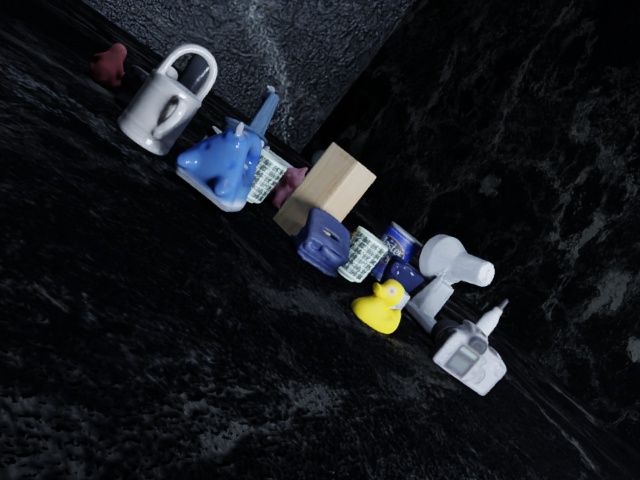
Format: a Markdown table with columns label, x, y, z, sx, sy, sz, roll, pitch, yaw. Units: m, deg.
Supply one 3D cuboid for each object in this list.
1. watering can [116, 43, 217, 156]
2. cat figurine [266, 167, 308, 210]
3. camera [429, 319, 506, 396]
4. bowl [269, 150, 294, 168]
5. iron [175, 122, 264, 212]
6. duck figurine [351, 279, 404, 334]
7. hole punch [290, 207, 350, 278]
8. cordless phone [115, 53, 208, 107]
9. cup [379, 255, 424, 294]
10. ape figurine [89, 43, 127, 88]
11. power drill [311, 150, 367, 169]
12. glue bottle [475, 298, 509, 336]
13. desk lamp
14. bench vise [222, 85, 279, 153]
| label | x | y | z | sx | sy | sz | roll | pitch | yaw |
| --- | --- | --- | --- | --- | --- | --- | --- | --- | --- |
| watering can | -0.260 | -0.256 | 0.996 | 0.172 | 0.194 | 0.101 | 43 | 10 | 29 |
| cat figurine | -0.079 | -0.137 | 1.391 | 0.067 | 0.117 | 0.128 | 39 | 8 | 5 |
| camera | 0.288 | 0.213 | 1.144 | 0.143 | 0.100 | 0.136 | 36 | 9 | -15 |
| bowl | -0.116 | -0.187 | 1.646 | 0.167 | 0.074 | 0.167 | 38 | 8 | -6 |
| iron | -0.149 | -0.138 | 1.018 | 0.118 | 0.141 | 0.258 | 39 | 8 | 3 |
| duck figurine | 0.115 | 0.110 | 1.007 | 0.105 | 0.086 | 0.077 | 31 | 11 | -40 |
| hole punch | 0.010 | 0.004 | 1.110 | 0.109 | 0.091 | 0.101 | 35 | 9 | -24 |
| cordless phone | -0.309 | -0.321 | 1.162 | 0.148 | 0.185 | 0.094 | 37 | 8 | -8 |
| cup | 0.170 | 0.093 | 1.302 | 0.091 | 0.095 | 0.118 | 43 | 10 | 29 |
| ape figurine | -0.435 | -0.368 | 1.196 | 0.078 | 0.092 | 0.076 | 38 | 8 | -5 |
| power drill | 0.025 | -0.167 | 1.676 | 0.075 | 0.208 | 0.230 | 44 | 10 | 32 |
| glue bottle | 0.374 | 0.202 | 1.318 | 0.037 | 0.173 | 0.078 | 40 | 8 | 11 |
| desk lamp | 0.302 | 0.110 | 1.363 | 0.118 | 0.213 | 0.202 | 33 | 10 | -35 |
| bench vise | -0.149 | -0.257 | 1.379 | 0.206 | 0.219 | 0.122 | 44 | 10 | 32 |
